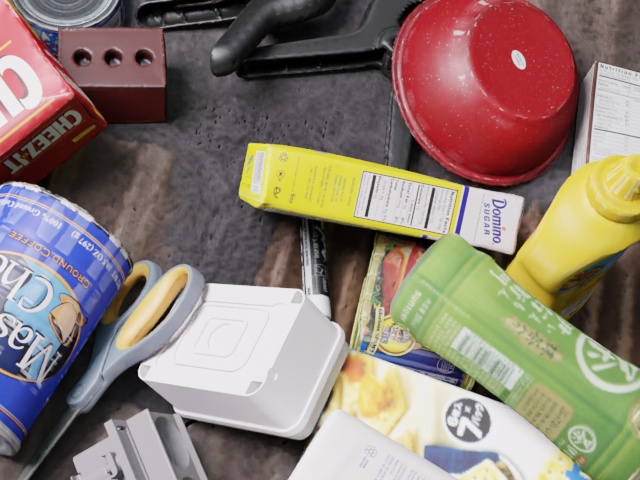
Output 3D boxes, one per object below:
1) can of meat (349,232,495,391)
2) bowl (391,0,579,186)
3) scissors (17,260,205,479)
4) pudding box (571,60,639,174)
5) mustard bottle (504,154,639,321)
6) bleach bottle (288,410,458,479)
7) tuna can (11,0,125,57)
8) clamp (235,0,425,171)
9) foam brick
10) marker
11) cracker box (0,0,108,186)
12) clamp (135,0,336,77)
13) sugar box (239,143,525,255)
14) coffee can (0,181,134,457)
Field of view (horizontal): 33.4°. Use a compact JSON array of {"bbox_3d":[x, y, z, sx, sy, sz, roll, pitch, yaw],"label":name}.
[{"bbox_3d":[0.068,0.050,0.732,0.084,0.057,0.102,13,64,1],"label":"can of meat"},{"bbox_3d":[0.137,-0.125,0.798,0.162,0.055,0.162,6,74,-21],"label":"bowl"},{"bbox_3d":[-0.154,0.087,0.698,0.202,0.016,0.096,-46,33,0],"label":"scissors"},{"bbox_3d":[0.245,-0.077,0.826,0.090,0.039,0.113,13,62,-1],"label":"pudding box"},{"bbox_3d":[0.170,-0.001,0.693,0.096,0.192,0.058,-32,73,-20],"label":"mustard bottle"},{"bbox_3d":[0.089,0.200,0.586,0.251,0.068,0.102,32,66,5],"label":"bleach bottle"},{"bbox_3d":[-0.194,-0.185,0.819,0.086,0.034,0.086,3,64,-6],"label":"tuna can"},{"bbox_3d":[0.048,-0.147,0.832,0.164,0.036,0.209,36,68,8],"label":"clamp"},{"bbox_3d":[-0.151,-0.121,0.785,0.078,0.051,0.053,-2,66,-9],"label":"foam brick"},{"bbox_3d":[-0.005,0.001,0.765,0.020,0.020,0.121,0,65,-8],"label":"marker"},{"bbox_3d":[-0.276,-0.114,0.727,0.164,0.072,0.214,-39,74,-1],"label":"cracker box"},{"bbox_3d":[-0.056,-0.186,0.829,0.120,0.039,0.171,33,51,30],"label":"clamp"},{"bbox_3d":[0.039,-0.030,0.725,0.176,0.093,0.048,8,95,-13],"label":"sugar box"},{"bbox_3d":[-0.197,0.049,0.670,0.103,0.103,0.140,27,64,5],"label":"coffee can"}]
